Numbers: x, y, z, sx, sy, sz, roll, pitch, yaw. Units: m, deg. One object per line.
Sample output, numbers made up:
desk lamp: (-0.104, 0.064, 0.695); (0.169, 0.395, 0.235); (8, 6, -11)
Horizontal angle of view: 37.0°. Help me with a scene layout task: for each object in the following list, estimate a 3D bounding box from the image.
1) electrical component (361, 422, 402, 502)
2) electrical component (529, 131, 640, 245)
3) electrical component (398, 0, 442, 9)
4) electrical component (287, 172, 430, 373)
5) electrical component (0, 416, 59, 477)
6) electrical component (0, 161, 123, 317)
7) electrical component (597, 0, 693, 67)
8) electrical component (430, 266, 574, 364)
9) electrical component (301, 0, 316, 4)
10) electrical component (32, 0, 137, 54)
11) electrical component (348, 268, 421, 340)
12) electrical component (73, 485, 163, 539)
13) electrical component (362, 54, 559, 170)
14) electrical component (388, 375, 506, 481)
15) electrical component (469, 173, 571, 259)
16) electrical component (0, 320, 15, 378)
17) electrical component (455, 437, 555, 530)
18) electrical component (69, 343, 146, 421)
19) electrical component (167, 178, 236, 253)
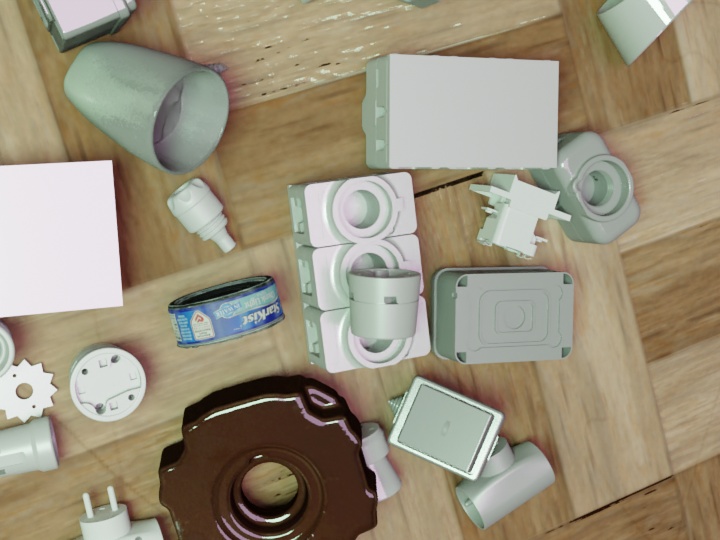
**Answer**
electrical component: (0.006, 0.161, 0.895); (0.045, 0.045, 0.055); (-22, 101, -17)
electrical component: (0.198, -0.071, 0.937); (0.054, 0.059, 0.095); (-36, 105, -13)
electrical component: (0.052, -0.264, 0.875); (0.056, 0.050, 0.089); (14, 89, -20)
electrical component: (0.000, 0.000, 0.871); (0.089, 0.062, 0.150); (-9, 97, -19)
electrical component: (-0.252, 0.134, 0.805); (0.046, 0.040, 0.040); (-11, 98, -13)
electrical component: (-0.273, -0.021, 0.774); (0.186, 0.060, 0.105); (-5, 96, -19)
electrical component: (0.256, -0.228, 0.928); (0.099, 0.099, 0.064); (-42, 100, -12)
electrical component: (0.120, 0.037, 0.919); (0.113, 0.057, 0.078); (-1, 95, -19)
electrical component: (-0.021, -0.265, 0.850); (0.076, 0.047, 0.083); (-25, 102, -16)
electrical component: (-0.209, -0.215, 0.756); (0.056, 0.109, 0.108); (-27, 103, -13)
electrical component: (0.018, 0.025, 0.817); (0.055, 0.055, 0.047); (-2, 99, -19)
electrical component: (-0.194, 0.206, 0.828); (0.077, 0.044, 0.079); (-13, 99, -18)
electrical component: (0.083, -0.128, 0.890); (0.150, 0.062, 0.089); (-2, 95, -20)
electrical component: (0.066, 0.128, 0.893); (0.096, 0.061, 0.061); (23, 86, 11)
electrical component: (0.134, -0.046, 0.926); (0.081, 0.042, 0.063); (18, 89, -20)
electrical component: (-0.275, 0.056, 0.782); (0.045, 0.055, 0.045); (-2, 95, -19)
electrical component: (0.119, 0.172, 0.937); (0.077, 0.044, 0.079); (-30, 103, -15)
electrical component: (-0.194, 0.083, 0.817); (0.055, 0.047, 0.055); (-2, 95, -19)
electrical component: (-0.120, -0.040, 0.840); (0.035, 0.035, 0.061); (-42, 108, -12)
